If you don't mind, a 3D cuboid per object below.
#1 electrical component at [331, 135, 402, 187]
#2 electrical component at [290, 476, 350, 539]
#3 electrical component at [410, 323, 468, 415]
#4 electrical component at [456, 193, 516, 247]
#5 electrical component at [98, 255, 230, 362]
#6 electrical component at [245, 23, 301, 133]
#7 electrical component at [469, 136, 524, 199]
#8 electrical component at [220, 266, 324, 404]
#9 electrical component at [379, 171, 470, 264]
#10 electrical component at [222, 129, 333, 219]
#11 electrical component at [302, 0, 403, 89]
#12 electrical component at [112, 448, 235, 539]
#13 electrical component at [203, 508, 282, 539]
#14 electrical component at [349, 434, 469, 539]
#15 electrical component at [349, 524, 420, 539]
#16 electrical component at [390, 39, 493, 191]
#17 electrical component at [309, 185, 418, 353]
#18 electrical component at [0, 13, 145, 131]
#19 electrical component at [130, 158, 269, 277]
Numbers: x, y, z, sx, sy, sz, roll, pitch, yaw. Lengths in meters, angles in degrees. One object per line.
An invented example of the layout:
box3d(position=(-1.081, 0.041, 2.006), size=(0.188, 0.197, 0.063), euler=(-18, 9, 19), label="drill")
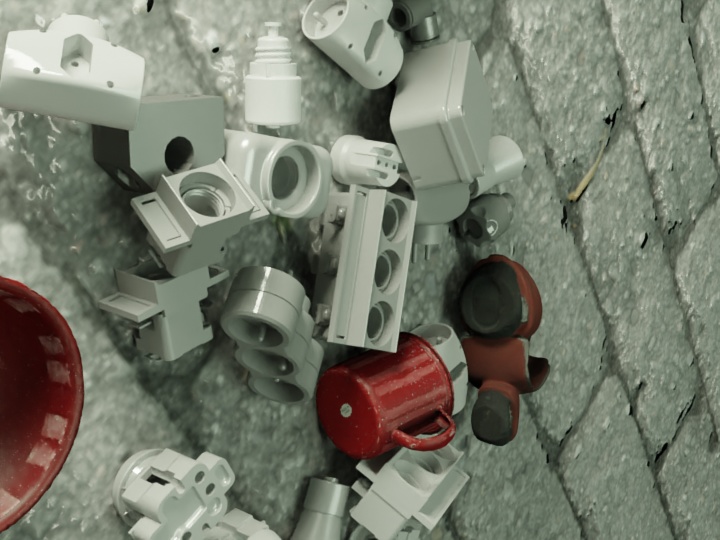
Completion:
box3d(position=(0.005, -0.086, 0.860), size=(0.040, 0.046, 0.040), euler=(-16, 112, -47), label="electrical component")
box3d(position=(-0.032, 0.205, 0.899), size=(0.044, 0.044, 0.065), euler=(27, 74, -50), label="electrical component")
box3d(position=(0.059, 0.100, 0.975), size=(0.079, 0.043, 0.077), euler=(-36, 125, -39), label="electrical component")
box3d(position=(0.123, -0.052, 1.011), size=(0.062, 0.043, 0.043), euler=(-37, 126, -39), label="electrical component")
box3d(position=(-0.130, 0.024, 0.732), size=(0.081, 0.042, 0.063), euler=(-29, 122, -42), label="electrical component")
box3d(position=(-0.062, -0.137, 0.771), size=(0.040, 0.040, 0.078), euler=(-14, 110, -48), label="electrical component")
box3d(position=(0.115, -0.092, 0.994), size=(0.065, 0.044, 0.044), euler=(-32, 123, -35), label="electrical component")
box3d(position=(-0.059, 0.036, 0.790), size=(0.138, 0.052, 0.073), euler=(77, 23, -56), label="electrical component")
box3d(position=(0.055, -0.045, 0.932), size=(0.077, 0.043, 0.079), euler=(-12, 109, -48), label="electrical component")
box3d(position=(-0.067, -0.068, 0.769), size=(0.095, 0.059, 0.053), euler=(4, 96, -50), label="electrical component")
box3d(position=(0.001, -0.193, 0.830), size=(0.077, 0.043, 0.079), euler=(33, 74, -48), label="electrical component")
box3d(position=(-0.135, 0.158, 0.749), size=(0.078, 0.057, 0.058), euler=(-48, 132, -31), label="electrical component")
box3d(position=(-0.089, 0.216, 0.820), size=(0.066, 0.055, 0.048), euler=(-29, 121, -42), label="electrical component")
box3d(position=(0.041, 0.185, 0.931), size=(0.063, 0.079, 0.121), euler=(-55, 169, 18), label="electrical component")
box3d(position=(0.020, 0.249, 0.968), size=(0.055, 0.048, 0.066), euler=(25, 80, -58), label="electrical component")
box3d(position=(0.070, -0.128, 0.883), size=(0.113, 0.057, 0.078), euler=(-77, 150, -46), label="electrical component")
box3d(position=(0.000, 0.000, 0.855), size=(0.079, 0.063, 0.121), euler=(15, 82, -51), label="electrical component")
box3d(position=(-0.168, -0.123, 0.635), size=(0.077, 0.043, 0.079), euler=(8, 51, -17), label="electrical component")
box3d(position=(-0.106, -0.031, 0.693), size=(0.081, 0.042, 0.063), euler=(-21, 155, -38), label="electrical component")
